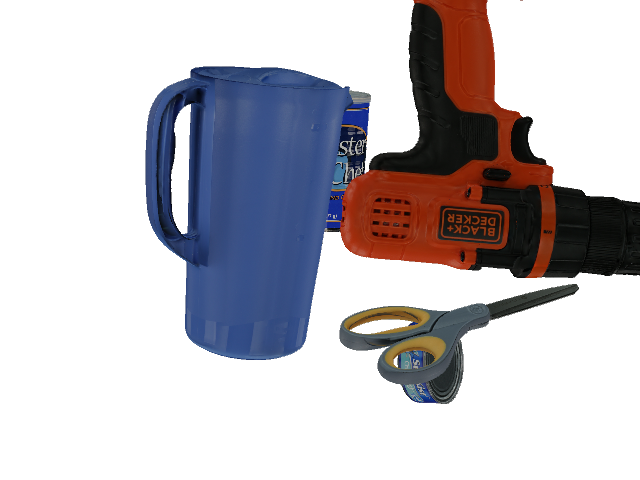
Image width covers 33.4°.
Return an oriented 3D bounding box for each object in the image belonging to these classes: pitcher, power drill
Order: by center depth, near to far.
[{"bbox_3d":[0.108,-0.074,0.576,0.184,0.188,0.057,4,1,-4],"label":"power drill"},{"bbox_3d":[-0.063,-0.026,0.911,0.149,0.243,0.145,9,14,8],"label":"pitcher"}]

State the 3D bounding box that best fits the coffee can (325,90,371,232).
[{"bbox_3d":[-0.002,-0.088,1.130,0.103,0.140,0.103,3,12,-1],"label":"coffee can"}]

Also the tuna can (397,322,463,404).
[{"bbox_3d":[0.113,0.124,1.091,0.034,0.086,0.086,-4,-2,33],"label":"tuna can"}]

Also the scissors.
[{"bbox_3d":[0.116,0.069,0.803,0.201,0.016,0.096,-5,31,-8],"label":"scissors"}]
